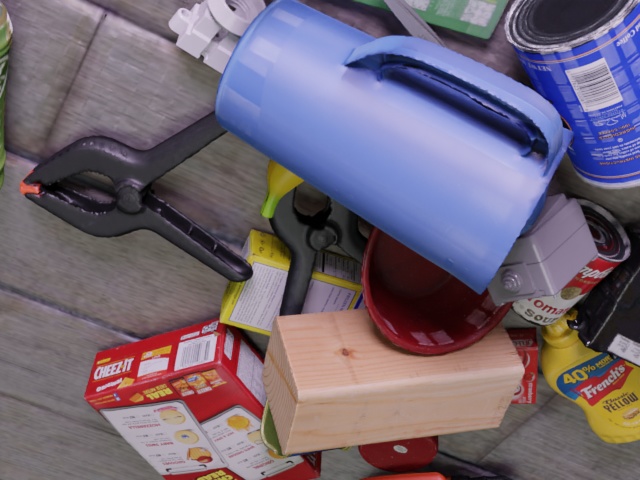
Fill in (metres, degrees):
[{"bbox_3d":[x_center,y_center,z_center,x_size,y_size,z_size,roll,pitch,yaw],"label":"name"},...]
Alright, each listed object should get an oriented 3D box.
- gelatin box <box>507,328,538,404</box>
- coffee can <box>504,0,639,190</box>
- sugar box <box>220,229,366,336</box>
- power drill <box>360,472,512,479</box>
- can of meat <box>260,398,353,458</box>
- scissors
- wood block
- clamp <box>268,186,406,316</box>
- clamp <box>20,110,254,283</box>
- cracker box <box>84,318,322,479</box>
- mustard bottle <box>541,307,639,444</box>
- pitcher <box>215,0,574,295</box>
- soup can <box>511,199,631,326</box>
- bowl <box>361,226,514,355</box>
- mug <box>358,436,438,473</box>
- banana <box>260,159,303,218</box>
[{"bbox_3d":[0.180,0.128,1.071,0.073,0.030,0.089,-2,134,6],"label":"gelatin box"},{"bbox_3d":[0.209,-0.121,0.780,0.103,0.102,0.140,-20,129,22],"label":"coffee can"},{"bbox_3d":[0.003,0.058,1.008,0.176,0.048,0.093,16,128,-14],"label":"sugar box"},{"bbox_3d":[0.118,0.282,1.151,0.184,0.057,0.187,-11,163,13],"label":"power drill"},{"bbox_3d":[-0.006,0.162,1.056,0.083,0.058,0.102,0,108,-41],"label":"can of meat"},{"bbox_3d":[0.096,-0.113,0.826,0.201,0.016,0.096,25,107,-29],"label":"scissors"},{"bbox_3d":[0.062,0.119,0.951,0.205,0.091,0.090,-4,135,-17],"label":"wood block"},{"bbox_3d":[-0.006,0.001,0.930,0.120,0.039,0.171,-29,111,-2],"label":"clamp"},{"bbox_3d":[-0.154,-0.052,0.915,0.210,0.036,0.165,11,119,6],"label":"clamp"},{"bbox_3d":[-0.117,0.184,1.122,0.164,0.072,0.213,-17,131,22],"label":"cracker box"},{"bbox_3d":[0.271,0.122,1.038,0.096,0.058,0.191,-31,124,25],"label":"mustard bottle"},{"bbox_3d":[0.052,-0.080,0.767,0.243,0.145,0.149,30,106,6],"label":"pitcher"},{"bbox_3d":[0.213,0.021,0.940,0.068,0.068,0.102,24,132,-17],"label":"soup can"},{"bbox_3d":[0.097,0.014,0.915,0.161,0.055,0.162,-6,107,-22],"label":"bowl"},{"bbox_3d":[0.079,0.193,1.106,0.093,0.081,0.117,7,134,-2],"label":"mug"},{"bbox_3d":[0.039,-0.075,0.871,0.198,0.037,0.069,-14,129,-1],"label":"banana"}]
